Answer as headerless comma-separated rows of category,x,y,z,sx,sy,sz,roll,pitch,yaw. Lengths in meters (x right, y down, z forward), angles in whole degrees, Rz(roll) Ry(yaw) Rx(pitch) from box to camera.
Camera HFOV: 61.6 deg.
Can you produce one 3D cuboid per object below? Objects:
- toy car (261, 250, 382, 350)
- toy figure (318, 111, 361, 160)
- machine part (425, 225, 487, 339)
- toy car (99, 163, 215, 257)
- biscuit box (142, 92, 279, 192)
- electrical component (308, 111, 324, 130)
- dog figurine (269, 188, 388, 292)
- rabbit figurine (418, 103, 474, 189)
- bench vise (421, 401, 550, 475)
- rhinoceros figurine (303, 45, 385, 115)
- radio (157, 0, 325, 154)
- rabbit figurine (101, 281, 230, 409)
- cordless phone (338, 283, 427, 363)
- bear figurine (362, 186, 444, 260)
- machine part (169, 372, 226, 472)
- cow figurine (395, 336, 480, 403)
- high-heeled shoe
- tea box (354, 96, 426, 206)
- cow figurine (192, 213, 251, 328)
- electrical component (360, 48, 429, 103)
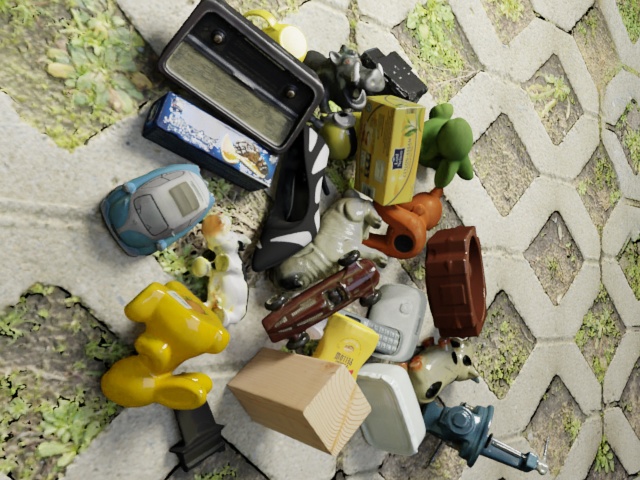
toy car,0.007,0.093,0.834,0.202,0.053,0.089,-28,101,-16
toy figure,0.077,-0.196,0.994,0.180,0.082,0.089,-10,94,-40
machine part,0.274,0.081,1.078,0.201,0.087,0.200,-29,110,-61
toy car,-0.212,-0.047,0.753,0.162,0.103,0.109,-33,108,-32
biscuit box,-0.163,-0.144,0.819,0.202,0.063,0.059,26,71,-33
electrical component,-0.040,-0.212,0.915,0.094,0.063,0.021,34,60,-12
dog figurine,0.000,-0.002,0.918,0.190,0.121,0.172,-3,63,-22
rabbit figurine,0.236,-0.181,1.041,0.121,0.170,0.159,-17,100,-7
bench vise,0.308,0.386,1.031,0.129,0.241,0.223,-59,161,-31
rhinoceros figurine,0.031,-0.269,0.900,0.073,0.191,0.112,-8,118,-38
radio,-0.112,-0.247,0.808,0.229,0.073,0.131,32,111,-26
rabbit figurine,-0.214,0.160,0.734,0.162,0.122,0.173,43,86,-4
cordless phone,0.097,0.137,0.999,0.184,0.089,0.146,23,73,-15
bear figurine,0.167,-0.047,1.046,0.132,0.120,0.196,23,36,8
machine part,-0.189,0.265,0.793,0.084,0.039,0.138,-18,100,-31
cow figurine,0.252,0.262,1.097,0.195,0.085,0.127,-26,97,-38
high-heeled shoe,-0.055,-0.074,0.862,0.249,0.086,0.145,-54,132,-36
tea box,0.117,-0.155,0.926,0.068,0.098,0.169,-10,120,-30
cow figurine,-0.141,0.045,0.817,0.098,0.068,0.167,9,84,-64
electrical component,0.131,-0.304,1.021,0.134,0.058,0.115,45,38,2
